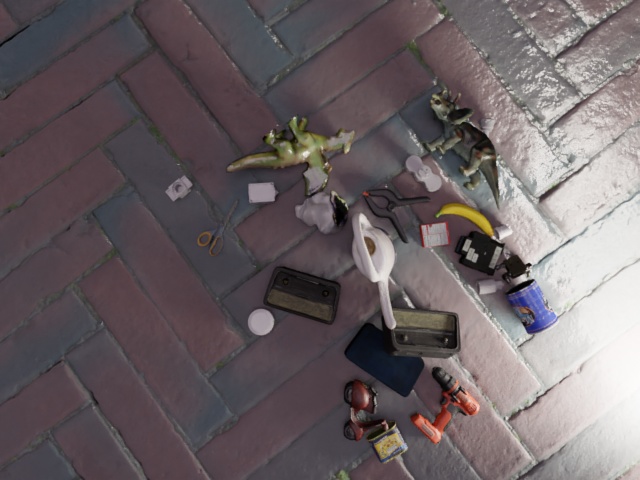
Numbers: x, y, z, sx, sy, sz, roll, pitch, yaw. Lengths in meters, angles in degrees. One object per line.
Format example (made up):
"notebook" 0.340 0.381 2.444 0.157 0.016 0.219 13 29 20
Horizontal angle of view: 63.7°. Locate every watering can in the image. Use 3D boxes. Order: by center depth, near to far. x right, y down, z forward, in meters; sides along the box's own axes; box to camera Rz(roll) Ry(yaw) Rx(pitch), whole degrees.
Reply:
"watering can" 0.173 0.081 1.553 0.103 0.225 0.349 -20 87 20

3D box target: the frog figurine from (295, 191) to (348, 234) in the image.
"frog figurine" 0.005 -0.083 1.644 0.158 0.124 0.137 -14 95 37

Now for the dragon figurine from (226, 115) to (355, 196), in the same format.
"dragon figurine" -0.069 -0.251 1.641 0.412 0.122 0.242 -37 94 -8
